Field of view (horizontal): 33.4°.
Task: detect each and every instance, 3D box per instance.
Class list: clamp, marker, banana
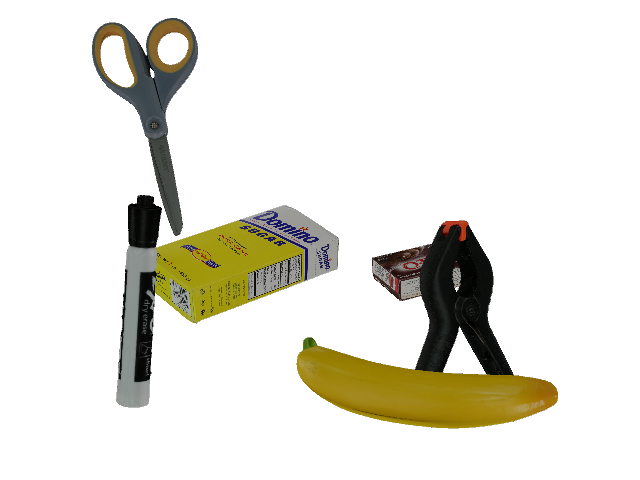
[{"bbox_3d":[0.119,0.070,0.971,0.120,0.171,0.039,-15,5,-40],"label":"clamp"},{"bbox_3d":[-0.103,0.035,0.606,0.020,0.121,0.020,5,10,-1],"label":"marker"},{"bbox_3d":[0.058,0.097,0.731,0.198,0.037,0.069,10,35,28],"label":"banana"}]

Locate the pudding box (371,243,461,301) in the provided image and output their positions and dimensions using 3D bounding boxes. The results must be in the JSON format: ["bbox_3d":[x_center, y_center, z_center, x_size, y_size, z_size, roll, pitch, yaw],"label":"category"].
[{"bbox_3d":[0.143,0.044,1.536,0.113,0.039,0.090,-15,24,-19],"label":"pudding box"}]

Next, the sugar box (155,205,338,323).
[{"bbox_3d":[-0.078,0.019,1.067,0.175,0.048,0.093,-23,38,-32],"label":"sugar box"}]

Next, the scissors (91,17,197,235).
[{"bbox_3d":[-0.120,-0.105,0.871,0.096,0.202,0.016,-28,-20,-10],"label":"scissors"}]
